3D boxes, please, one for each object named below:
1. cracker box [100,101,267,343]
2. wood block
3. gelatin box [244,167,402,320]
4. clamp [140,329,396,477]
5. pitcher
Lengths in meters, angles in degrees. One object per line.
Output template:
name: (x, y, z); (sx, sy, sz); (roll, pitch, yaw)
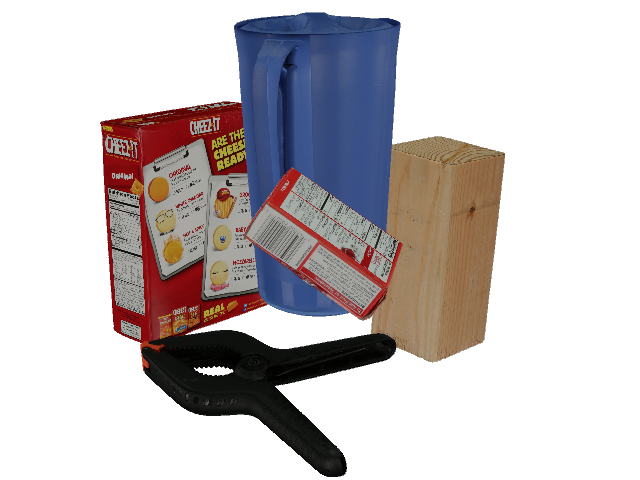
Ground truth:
cracker box: (-0.131, -0.022, 1.061); (0.072, 0.214, 0.163); (13, 21, 40)
wood block: (0.119, 0.007, 1.096); (0.090, 0.206, 0.090); (20, 25, 41)
gelatin box: (0.004, 0.001, 0.645); (0.089, 0.030, 0.073); (35, 23, -4)
clamp: (-0.046, 0.110, 0.882); (0.210, 0.036, 0.164); (13, 34, 21)
pitcher: (-0.006, -0.062, 0.879); (0.149, 0.243, 0.145); (-9, 19, -23)
